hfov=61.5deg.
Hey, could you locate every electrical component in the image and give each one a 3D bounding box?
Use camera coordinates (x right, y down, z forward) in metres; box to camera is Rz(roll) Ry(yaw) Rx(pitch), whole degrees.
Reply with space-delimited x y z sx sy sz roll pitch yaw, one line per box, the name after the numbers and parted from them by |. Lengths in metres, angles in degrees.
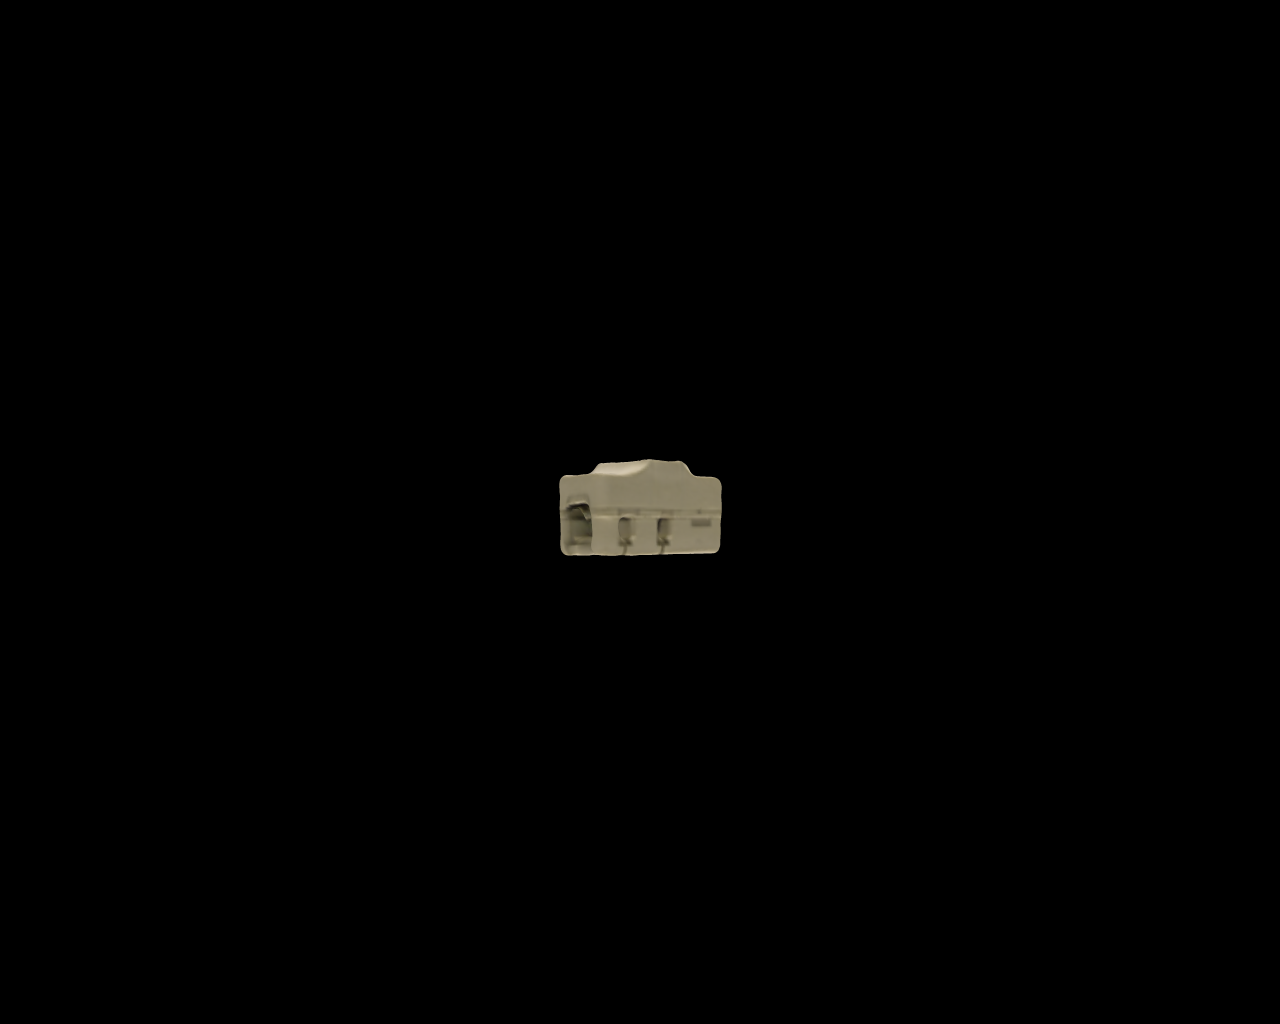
0.001 -0.003 0.650 0.089 0.055 0.050 1 -2 -34 | electrical component
